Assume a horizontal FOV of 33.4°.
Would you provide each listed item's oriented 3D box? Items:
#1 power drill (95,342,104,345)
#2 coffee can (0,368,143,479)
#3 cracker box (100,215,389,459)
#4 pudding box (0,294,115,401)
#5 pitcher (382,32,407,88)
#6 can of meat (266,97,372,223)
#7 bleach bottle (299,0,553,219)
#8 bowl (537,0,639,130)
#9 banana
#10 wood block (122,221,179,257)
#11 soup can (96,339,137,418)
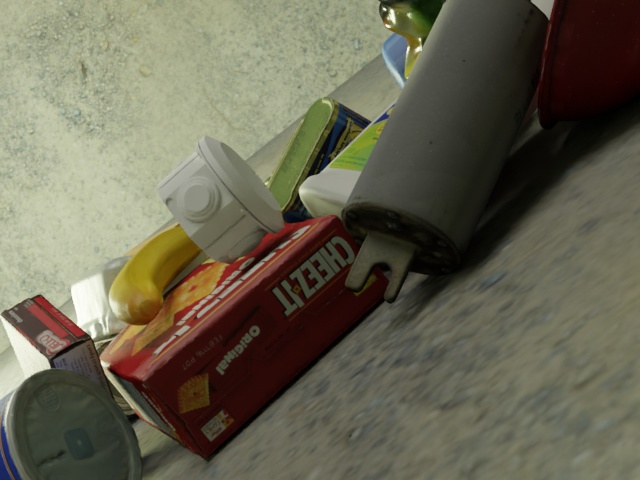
[{"bbox_3d":[-0.271,0.174,1.042,0.187,0.057,0.185,-44,11,-32],"label":"power drill"},{"bbox_3d":[-0.199,0.160,0.687,0.140,0.103,0.102,-34,10,25],"label":"coffee can"},{"bbox_3d":[-0.064,0.060,0.750,0.164,0.072,0.214,-41,10,-16],"label":"cracker box"},{"bbox_3d":[-0.181,0.105,0.766,0.039,0.113,0.090,-30,33,-25],"label":"pudding box"},{"bbox_3d":[0.184,-0.225,1.040,0.243,0.149,0.145,-39,50,17],"label":"pitcher"},{"bbox_3d":[0.016,-0.046,0.800,0.102,0.083,0.058,-63,25,0],"label":"can of meat"},{"bbox_3d":[0.101,-0.096,0.753,0.250,0.068,0.103,-49,34,-17],"label":"bleach bottle"},{"bbox_3d":[0.186,-0.141,0.665,0.162,0.055,0.162,16,-90,-71],"label":"bowl"},{"bbox_3d":[-0.122,0.023,0.797,0.070,0.037,0.197,-37,10,21],"label":"banana"},{"bbox_3d":[-0.179,0.047,1.206,0.090,0.091,0.206,-43,11,-29],"label":"wood block"},{"bbox_3d":[-0.186,0.124,0.928,0.068,0.068,0.102,-44,11,-31],"label":"soup can"}]
